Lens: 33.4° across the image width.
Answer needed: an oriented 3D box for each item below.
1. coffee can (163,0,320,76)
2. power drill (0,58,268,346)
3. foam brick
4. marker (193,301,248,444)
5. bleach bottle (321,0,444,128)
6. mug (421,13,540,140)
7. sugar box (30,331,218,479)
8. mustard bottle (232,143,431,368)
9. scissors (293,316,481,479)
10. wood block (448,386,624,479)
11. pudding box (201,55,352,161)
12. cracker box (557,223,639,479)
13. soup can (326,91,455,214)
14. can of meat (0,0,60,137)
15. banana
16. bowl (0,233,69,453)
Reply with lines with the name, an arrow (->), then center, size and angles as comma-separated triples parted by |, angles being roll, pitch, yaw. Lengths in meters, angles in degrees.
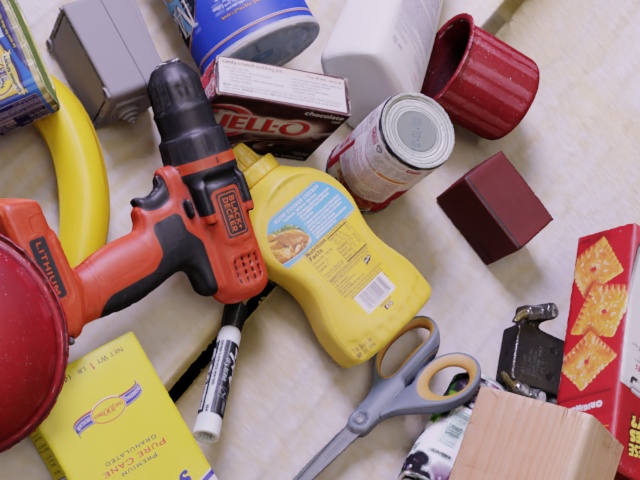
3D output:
coffee can -> -0.077, -0.206, 0.854 | 0.102, 0.103, 0.140 | -24, 83, -30
power drill -> -0.134, -0.020, 0.746 | 0.187, 0.057, 0.184 | -23, 98, -32
foam brick -> 0.150, -0.027, 0.925 | 0.051, 0.053, 0.078 | -39, 92, -30
marker -> -0.072, 0.093, 0.782 | 0.020, 0.020, 0.121 | 24, 47, -16
bleach bottle -> 0.076, -0.218, 0.945 | 0.102, 0.068, 0.250 | 59, 41, -44
mug -> 0.137, -0.146, 0.948 | 0.081, 0.093, 0.117 | 25, 28, -20
sugar box -> -0.128, 0.162, 0.734 | 0.093, 0.048, 0.176 | -30, 85, -31
mustard bottle -> -0.006, 0.001, 0.839 | 0.096, 0.058, 0.191 | -42, 92, -24
scissors -> 0.052, 0.141, 0.816 | 0.096, 0.016, 0.201 | 18, 56, 26
wood block -> 0.136, 0.223, 0.768 | 0.090, 0.091, 0.206 | 40, 67, -51
pudding box -> -0.045, -0.101, 0.839 | 0.113, 0.090, 0.039 | 4, 70, -24
cracker box -> 0.282, 0.118, 0.910 | 0.164, 0.072, 0.213 | 29, 62, -29
soup can -> 0.056, -0.070, 0.867 | 0.068, 0.102, 0.068 | 8, 69, -22
can of meat -> -0.241, -0.121, 0.755 | 0.084, 0.057, 0.102 | -25, 80, -3
banana -> -0.192, -0.054, 0.788 | 0.069, 0.037, 0.198 | -25, 80, 0
bowl -> -0.241, 0.069, 0.659 | 0.162, 0.055, 0.162 | 1, 99, 4
